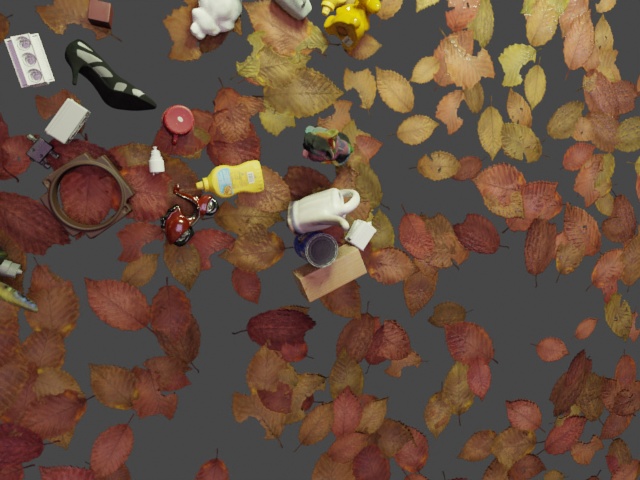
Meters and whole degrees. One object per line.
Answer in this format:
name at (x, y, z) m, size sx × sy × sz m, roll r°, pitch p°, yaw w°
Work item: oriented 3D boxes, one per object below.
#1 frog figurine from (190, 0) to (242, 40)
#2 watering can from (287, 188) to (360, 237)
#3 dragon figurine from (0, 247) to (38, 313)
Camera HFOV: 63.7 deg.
frog figurine at (-0.298, -0.636, 1.427) m, size 0.161 × 0.123 × 0.135 m, roll -47°, pitch 128°, yaw -19°
watering can at (0.005, -0.075, 1.487) m, size 0.223 × 0.353 × 0.103 m, roll -17°, pitch 107°, yaw 13°
dragon figurine at (-0.930, 0.092, 1.299) m, size 0.240 × 0.124 × 0.408 m, roll -37°, pitch 100°, yaw 20°
